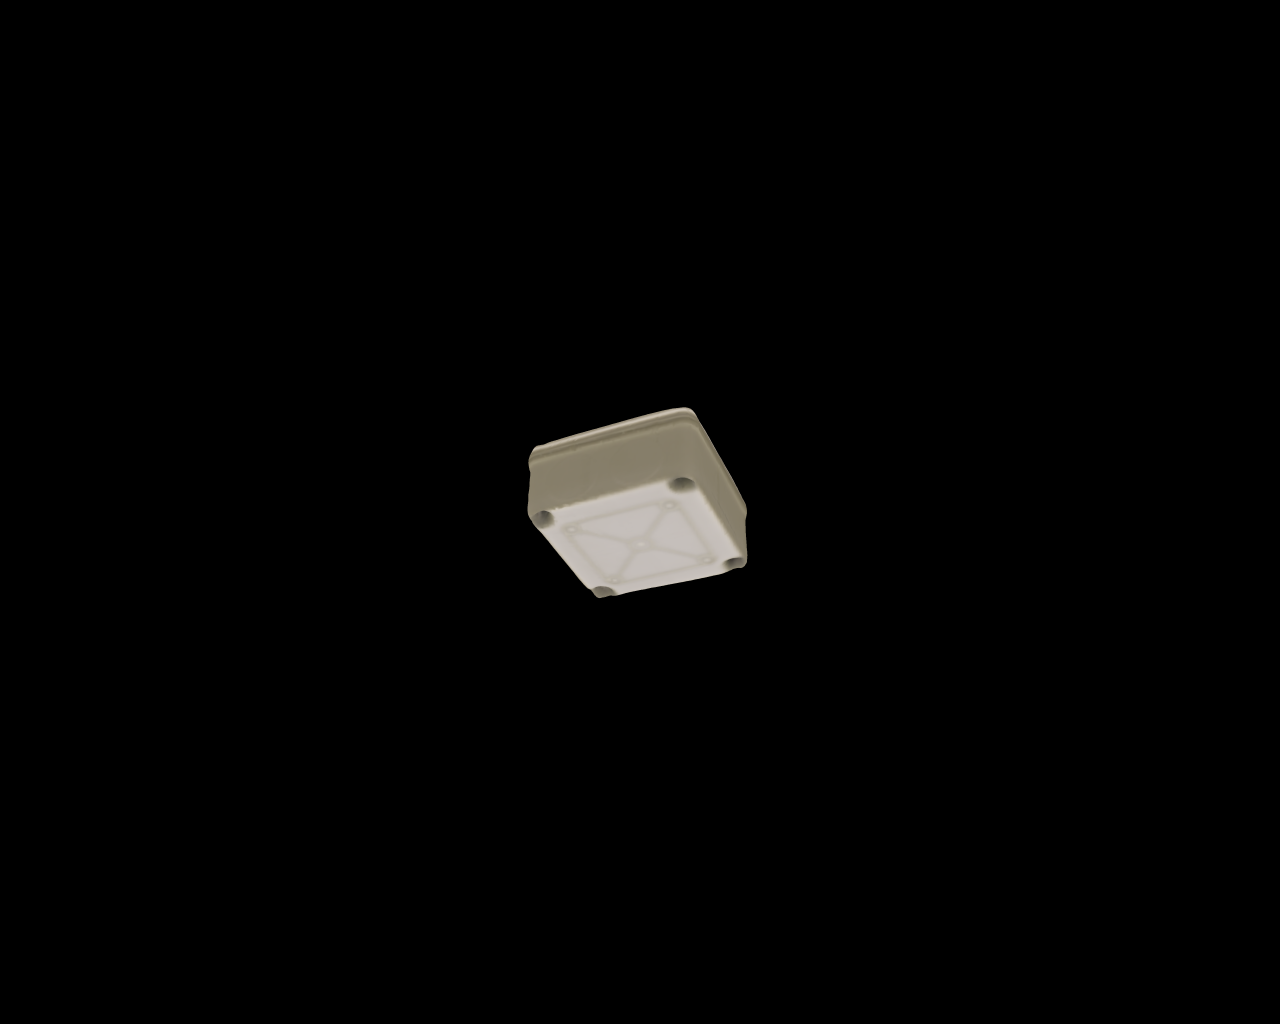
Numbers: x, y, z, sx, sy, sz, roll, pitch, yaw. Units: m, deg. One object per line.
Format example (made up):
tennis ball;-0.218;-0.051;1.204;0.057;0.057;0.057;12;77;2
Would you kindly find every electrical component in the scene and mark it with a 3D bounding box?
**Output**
electrical component;0.001;-0.003;0.650;0.109;0.056;0.108;-13;-38;18
